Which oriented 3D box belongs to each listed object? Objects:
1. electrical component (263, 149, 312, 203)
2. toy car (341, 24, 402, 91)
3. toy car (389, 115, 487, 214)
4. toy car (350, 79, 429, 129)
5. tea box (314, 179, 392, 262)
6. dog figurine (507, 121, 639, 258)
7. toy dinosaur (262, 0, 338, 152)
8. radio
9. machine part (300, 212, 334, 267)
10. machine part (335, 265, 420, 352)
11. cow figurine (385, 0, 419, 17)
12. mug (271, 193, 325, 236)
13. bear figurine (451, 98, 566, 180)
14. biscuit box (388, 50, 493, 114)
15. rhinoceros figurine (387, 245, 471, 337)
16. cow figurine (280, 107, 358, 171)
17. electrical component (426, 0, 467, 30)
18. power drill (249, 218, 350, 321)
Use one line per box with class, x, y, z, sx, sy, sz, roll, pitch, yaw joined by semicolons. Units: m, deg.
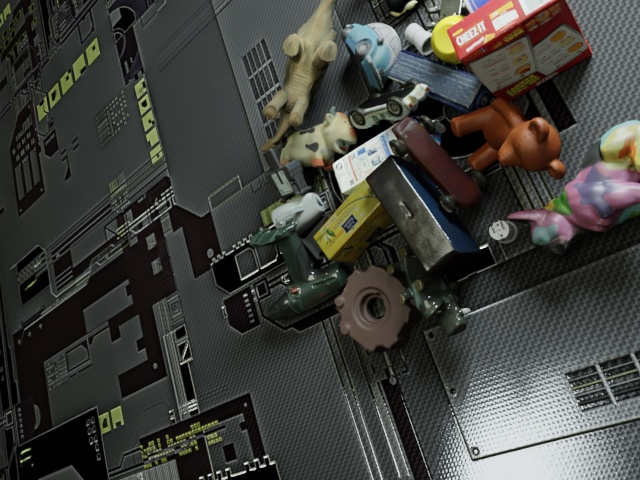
electrical component;-0.080;-0.147;1.184;0.075;0.048;0.119;-23;100;40
toy car;0.117;-0.396;1.122;0.103;0.109;0.162;-27;51;6
toy car;0.210;-0.137;0.971;0.089;0.053;0.202;-42;81;-4
toy car;0.135;-0.265;1.069;0.073;0.056;0.202;-46;24;-23
tea box;0.080;-0.036;1.102;0.169;0.098;0.068;-50;58;23
dog figurine;0.415;-0.073;0.854;0.219;0.108;0.191;-13;78;38
toy dinosaur;-0.021;-0.397;1.150;0.105;0.199;0.471;27;111;-7
radio;0.193;-0.045;0.997;0.073;0.131;0.230;-42;63;27
machine part;-0.002;-0.004;1.198;0.139;0.039;0.084;-51;54;23
machine part;0.115;0.137;1.083;0.180;0.056;0.179;-5;82;35
cow figurine;0.201;-0.533;1.085;0.167;0.068;0.098;-24;77;36
mug;-0.049;-0.061;1.200;0.107;0.109;0.081;-34;72;17
bear figurine;0.312;-0.156;0.890;0.132;0.120;0.196;-27;27;15
biscuit box;0.232;-0.303;1.041;0.203;0.059;0.062;36;105;34
rhinoceros figurine;0.203;0.092;0.996;0.073;0.112;0.190;-58;43;36
cow figurine;0.000;-0.219;1.194;0.195;0.085;0.127;0;90;38
electrical component;0.257;-0.440;1.052;0.094;0.021;0.063;4;79;25
power drill;-0.067;0.069;1.163;0.232;0.086;0.207;-22;104;27
